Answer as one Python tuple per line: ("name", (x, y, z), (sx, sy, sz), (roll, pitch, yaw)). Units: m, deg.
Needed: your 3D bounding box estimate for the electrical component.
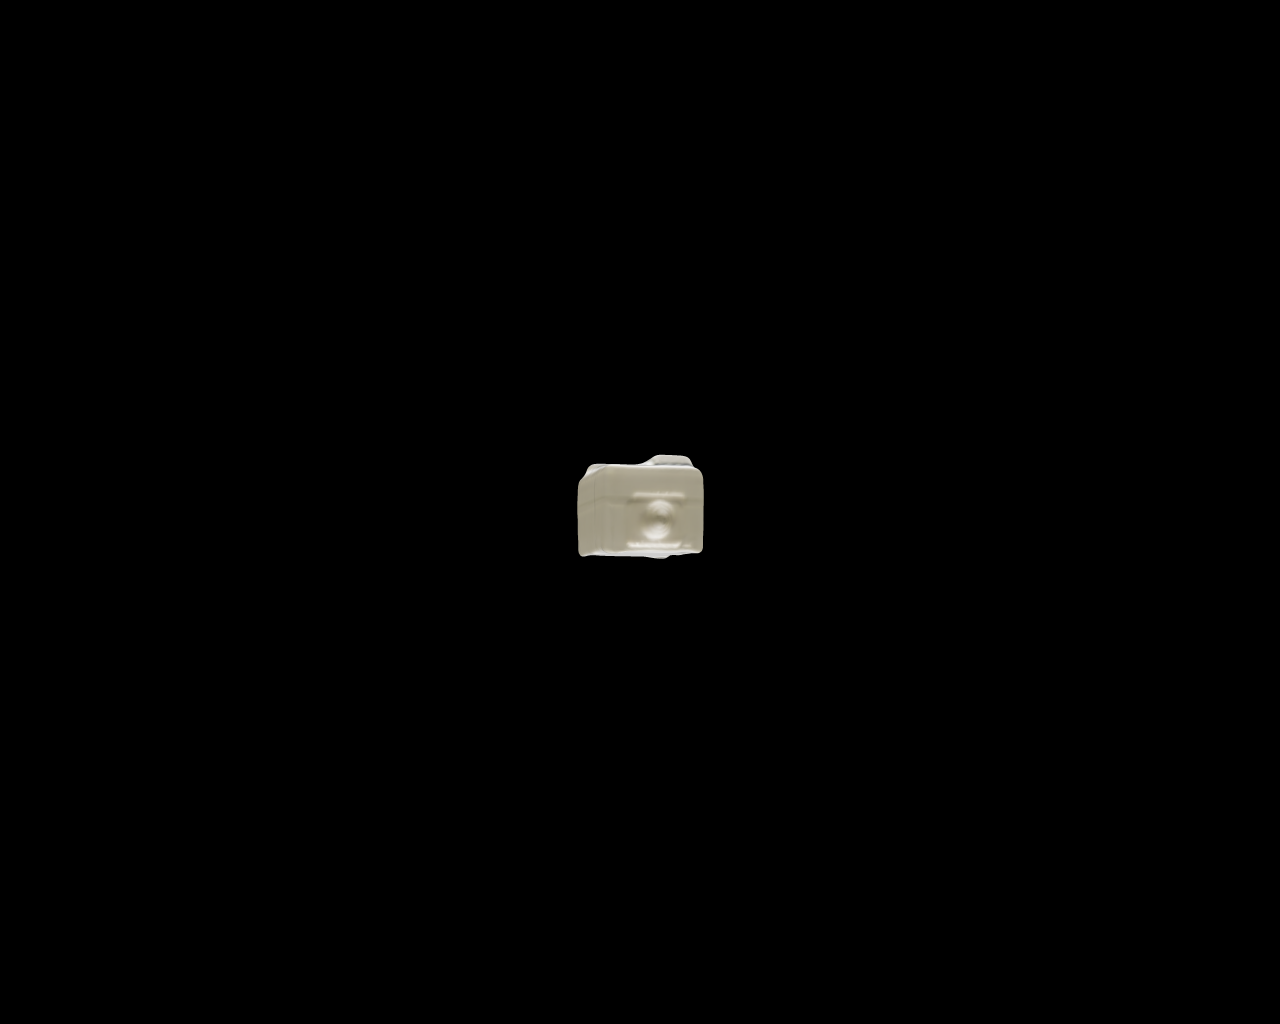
("electrical component", (0.001, -0.003, 0.650), (0.062, 0.061, 0.096), (1, -5, -15))
